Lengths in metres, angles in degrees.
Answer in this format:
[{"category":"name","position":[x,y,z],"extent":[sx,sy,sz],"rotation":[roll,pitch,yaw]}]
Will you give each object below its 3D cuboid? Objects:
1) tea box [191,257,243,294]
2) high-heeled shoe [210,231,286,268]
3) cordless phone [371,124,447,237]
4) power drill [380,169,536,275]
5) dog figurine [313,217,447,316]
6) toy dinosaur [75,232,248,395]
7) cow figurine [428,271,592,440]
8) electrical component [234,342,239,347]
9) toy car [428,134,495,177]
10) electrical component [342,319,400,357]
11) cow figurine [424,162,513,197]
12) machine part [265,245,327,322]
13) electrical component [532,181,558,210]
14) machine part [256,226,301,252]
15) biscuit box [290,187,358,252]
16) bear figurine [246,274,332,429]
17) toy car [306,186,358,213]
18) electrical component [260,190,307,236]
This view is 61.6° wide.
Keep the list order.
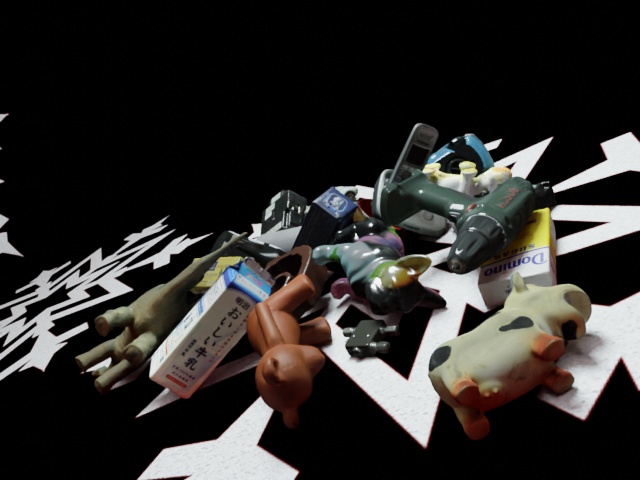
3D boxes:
[{"category":"tea box","position":[-0.185,0.085,1.068],"extent":[0.170,0.098,0.068],"rotation":[-4,58,45]},{"category":"high-heeled shoe","position":[-0.146,0.044,1.148],"extent":[0.249,0.145,0.086],"rotation":[-5,63,63]},{"category":"cordless phone","position":[0.181,-0.106,0.947],"extent":[0.089,0.146,0.184],"rotation":[-109,39,-60]},{"category":"power drill","position":[0.187,-0.038,0.775],"extent":[0.232,0.085,0.208],"rotation":[-31,29,-33]},{"category":"dog figurine","position":[0.109,0.042,0.835],"extent":[0.191,0.108,0.219],"rotation":[-36,26,-33]},{"category":"toy dinosaur","position":[-0.290,0.138,0.947],"extent":[0.471,0.105,0.198],"rotation":[-39,-3,36]},{"category":"cow figurine","position":[0.205,0.110,0.576],"extent":[0.195,0.085,0.127],"rotation":[-29,26,-6]},{"category":"electrical component","position":[-0.178,0.165,0.964],"extent":[0.102,0.045,0.078],"rotation":[-6,-1,38]},{"category":"toy car","position":[0.271,-0.137,1.109],"extent":[0.162,0.109,0.103],"rotation":[-35,-4,8]},{"category":"electrical component","position":[0.065,0.139,0.756],"extent":[0.094,0.021,0.063],"rotation":[-9,26,39]},{"category":"cow figurine","position":[0.273,-0.094,1.015],"extent":[0.168,0.098,0.068],"rotation":[3,23,19]},{"category":"machine part","position":[-0.065,0.090,0.925],"extent":[0.179,0.056,0.179],"rotation":[-36,23,19]},{"category":"electrical component","position":[0.324,-0.050,0.877],"extent":[0.119,0.047,0.075],"rotation":[-39,23,-32]},{"category":"machine part","position":[-0.056,0.013,1.146],"extent":[0.243,0.079,0.079],"rotation":[-10,25,35]},{"category":"biscuit box","position":[-0.002,-0.003,0.978],"extent":[0.059,0.063,0.202],"rotation":[-42,-14,-41]},{"category":"bear figurine","position":[-0.034,0.145,0.724],"extent":[0.132,0.120,0.196],"rotation":[-25,21,-10]},{"category":"toy car","position":[0.010,-0.081,1.331],"extent":[0.202,0.056,0.074],"rotation":[-36,22,-25]},{"category":"electrical component","position":[-0.086,-0.051,1.262],"extent":[0.115,0.058,0.134],"rotation":[-31,44,41]}]
